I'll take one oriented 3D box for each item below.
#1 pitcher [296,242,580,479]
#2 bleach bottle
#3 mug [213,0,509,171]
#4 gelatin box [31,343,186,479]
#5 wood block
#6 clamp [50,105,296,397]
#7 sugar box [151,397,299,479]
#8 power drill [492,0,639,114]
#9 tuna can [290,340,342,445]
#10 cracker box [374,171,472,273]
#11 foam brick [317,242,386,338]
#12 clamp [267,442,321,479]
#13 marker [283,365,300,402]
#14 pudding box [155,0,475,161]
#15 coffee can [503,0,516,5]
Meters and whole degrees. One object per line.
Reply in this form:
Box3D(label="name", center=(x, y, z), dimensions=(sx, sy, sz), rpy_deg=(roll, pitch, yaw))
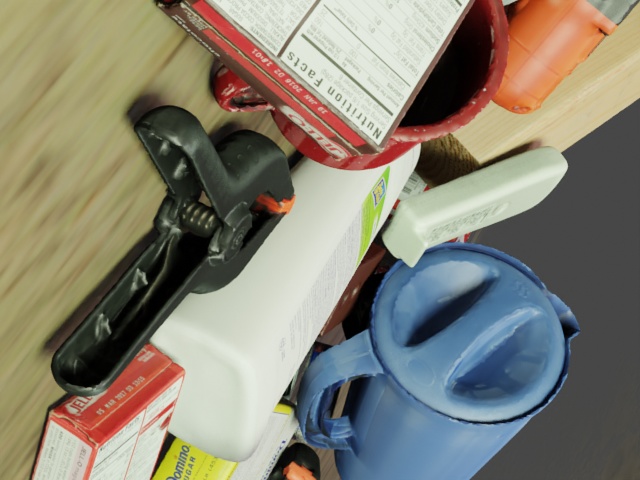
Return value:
Box3D(label="pitcher", center=(0.070, 0.118, 0.778), dimensions=(0.144, 0.149, 0.243), rpy_deg=(-57, 171, -32))
Box3D(label="bleach bottle", center=(-0.004, 0.001, 0.608), dimensions=(0.250, 0.068, 0.103), rpy_deg=(-53, 162, -40))
Box3D(label="mug", center=(0.011, -0.074, 0.454), dimensions=(0.117, 0.093, 0.082), rpy_deg=(-17, 175, -16))
Box3D(label="gelatin box", center=(-0.104, 0.101, 0.503), dimensions=(0.073, 0.030, 0.089), rpy_deg=(-39, 154, -56))
Box3D(label="wood block", center=(0.157, -0.117, 0.762), dimensions=(0.206, 0.091, 0.090), rpy_deg=(-34, 160, -16))
Box3D(label="clamp", center=(-0.049, -0.015, 0.456), dimensions=(0.120, 0.039, 0.171), rpy_deg=(-62, 172, 28))
Box3D(label="sugar box", center=(-0.061, 0.143, 0.727), dimensions=(0.093, 0.048, 0.176), rpy_deg=(-60, 171, -7))
Box3D(label="power drill", center=(0.162, -0.162, 0.612), dimensions=(0.185, 0.057, 0.187), rpy_deg=(-49, 179, 19))
Box3D(label="tuna can", center=(-0.002, 0.129, 0.897), dimensions=(0.086, 0.034, 0.086), rpy_deg=(18, 88, -88))
Box3D(label="cracker box", center=(0.107, -0.052, 0.908), dimensions=(0.164, 0.072, 0.214), rpy_deg=(-57, 167, -15))
Box3D(label="foam brick", center=(0.001, 0.022, 0.697), dimensions=(0.053, 0.051, 0.078), rpy_deg=(-65, 167, 17))
Box3D(label="clamp", center=(-0.050, 0.222, 0.862), dimensions=(0.164, 0.036, 0.210), rpy_deg=(-55, -178, -24))
Box3D(label="marker", center=(-0.027, 0.105, 0.834), dimensions=(0.020, 0.020, 0.121), rpy_deg=(-51, 164, -38))
Box3D(label="pudding box", center=(0.010, -0.099, 0.383), dimensions=(0.113, 0.090, 0.039), rpy_deg=(-57, -155, -14))
Box3D(label="coffee can", center=(0.087, -0.184, 0.482), dimensions=(0.140, 0.103, 0.103), rpy_deg=(-52, 164, -36))
